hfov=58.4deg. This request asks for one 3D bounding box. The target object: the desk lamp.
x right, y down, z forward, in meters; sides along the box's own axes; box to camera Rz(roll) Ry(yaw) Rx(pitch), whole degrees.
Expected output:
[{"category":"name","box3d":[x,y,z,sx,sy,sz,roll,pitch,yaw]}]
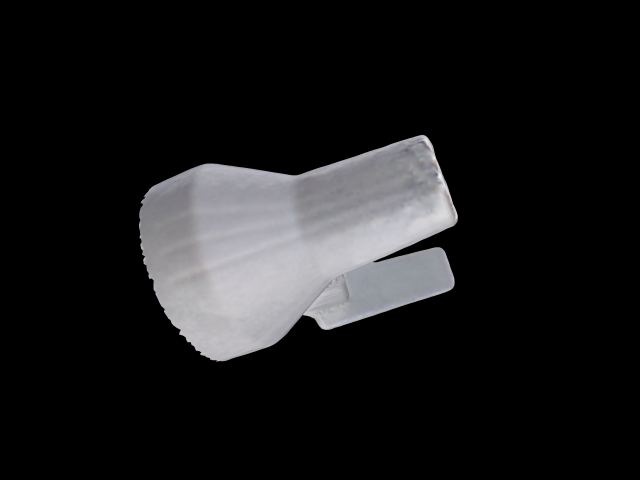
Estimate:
[{"category":"desk lamp","box3d":[0.004,0.001,0.400,0.203,0.213,0.118,-18,79,-3]}]
